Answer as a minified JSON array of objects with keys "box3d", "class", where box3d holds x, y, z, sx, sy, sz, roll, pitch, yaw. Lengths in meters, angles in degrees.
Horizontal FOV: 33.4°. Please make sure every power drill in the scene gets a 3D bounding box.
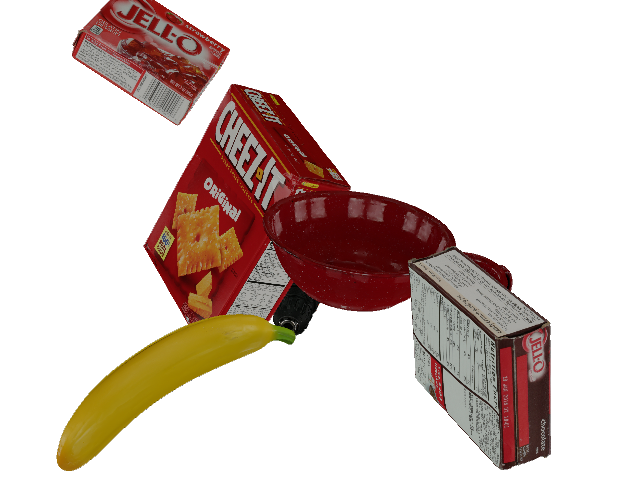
[{"box3d":[0.044,0.051,1.219,0.188,0.057,0.184,0,28,9],"class":"power drill"}]

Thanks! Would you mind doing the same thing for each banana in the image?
[{"box3d":[-0.112,0.102,0.764,0.198,0.069,0.037,-28,39,-2],"class":"banana"}]

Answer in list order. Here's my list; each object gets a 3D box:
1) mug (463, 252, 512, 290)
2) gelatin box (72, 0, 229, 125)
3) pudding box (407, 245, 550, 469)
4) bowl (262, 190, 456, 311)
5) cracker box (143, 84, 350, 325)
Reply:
[{"box3d":[0.146,0.066,1.065,0.117,0.081,0.093,-29,43,-29],"class":"mug"},{"box3d":[-0.117,-0.131,0.742,0.089,0.073,0.030,33,-48,-7],"class":"gelatin box"},{"box3d":[0.093,0.067,0.633,0.039,0.090,0.114,-15,27,-19],"class":"pudding box"},{"box3d":[0.029,0.014,0.893,0.162,0.055,0.162,6,25,-3],"class":"bowl"},{"box3d":[-0.082,-0.022,1.065,0.071,0.214,0.164,8,34,-40],"class":"cracker box"}]
